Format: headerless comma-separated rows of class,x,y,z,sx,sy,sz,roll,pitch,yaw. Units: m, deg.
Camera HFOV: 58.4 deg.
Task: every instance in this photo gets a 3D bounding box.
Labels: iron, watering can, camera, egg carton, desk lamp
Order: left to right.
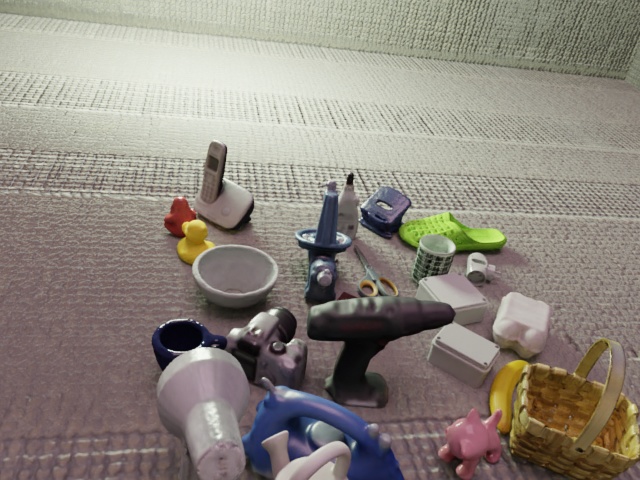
desk lamp,-0.138,0.274,0.719,0.118,0.213,0.202,-3,35,-19
camera,-0.078,0.174,0.990,0.143,0.101,0.137,20,34,15
watering can,-0.017,0.316,0.707,0.172,0.194,0.101,25,36,22
iron,0.017,0.282,0.816,0.258,0.141,0.119,16,33,9
egg carton,0.410,0.171,1.161,0.107,0.069,0.150,21,34,16

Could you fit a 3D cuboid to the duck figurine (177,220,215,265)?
duck figurine,-0.258,0.001,1.216,0.104,0.086,0.078,31,38,29

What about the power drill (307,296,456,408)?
power drill,0.087,0.175,0.936,0.230,0.208,0.075,6,33,-7

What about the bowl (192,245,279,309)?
bowl,-0.167,0.084,1.127,0.167,0.075,0.167,7,33,-5

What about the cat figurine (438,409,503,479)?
cat figurine,0.235,0.300,0.872,0.128,0.118,0.067,-17,42,-35

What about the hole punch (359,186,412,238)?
hole punch,0.164,-0.073,1.441,0.108,0.091,0.101,31,39,29

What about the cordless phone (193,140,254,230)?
cordless phone,-0.219,-0.128,1.332,0.147,0.185,0.094,27,36,24

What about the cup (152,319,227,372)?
cup,-0.212,0.190,0.934,0.118,0.095,0.091,1,34,-14

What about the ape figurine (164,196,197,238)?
ape figurine,-0.311,-0.057,1.284,0.078,0.092,0.076,-10,38,-28

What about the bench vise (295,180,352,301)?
bench vise,0.022,0.003,1.168,0.122,0.220,0.207,-4,36,-21

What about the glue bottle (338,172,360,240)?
glue bottle,0.061,-0.081,1.350,0.078,0.173,0.037,4,33,-9
